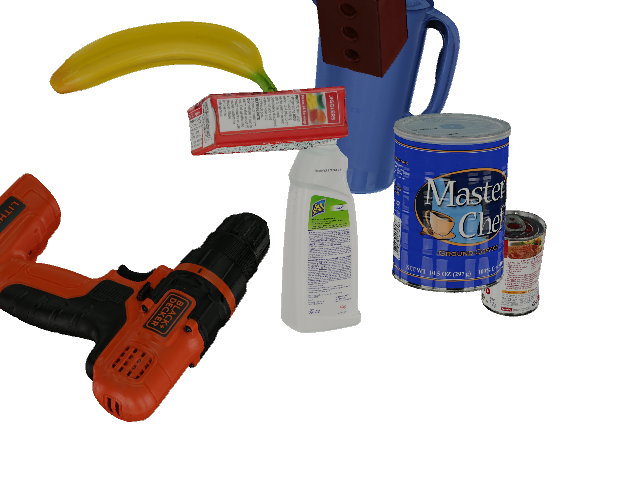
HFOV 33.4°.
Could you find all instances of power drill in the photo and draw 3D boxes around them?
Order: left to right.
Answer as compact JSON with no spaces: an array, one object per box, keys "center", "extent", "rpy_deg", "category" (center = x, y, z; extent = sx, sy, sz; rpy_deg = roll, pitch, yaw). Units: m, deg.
[{"center":[-0.149,0.020,0.751],"extent":[0.188,0.057,0.184],"rpy_deg":[22,50,17],"category":"power drill"}]

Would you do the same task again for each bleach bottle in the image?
[{"center":[0.006,-0.016,1.307],"extent":[0.102,0.251,0.068],"rpy_deg":[-7,20,-30],"category":"bleach bottle"}]

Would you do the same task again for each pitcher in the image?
[{"center":[0.063,-0.181,1.286],"extent":[0.144,0.243,0.149],"rpy_deg":[-4,28,-23],"category":"pitcher"}]

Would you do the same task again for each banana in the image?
[{"center":[-0.138,-0.162,0.943],"extent":[0.197,0.069,0.037],"rpy_deg":[-1,-33,-4],"category":"banana"}]

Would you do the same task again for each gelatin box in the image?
[{"center":[-0.032,-0.066,0.593],"extent":[0.073,0.030,0.089],"rpy_deg":[-5,3,-14],"category":"gelatin box"}]

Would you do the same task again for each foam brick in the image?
[{"center":[0.032,-0.170,0.796],"extent":[0.053,0.051,0.078],"rpy_deg":[18,-33,20],"category":"foam brick"}]

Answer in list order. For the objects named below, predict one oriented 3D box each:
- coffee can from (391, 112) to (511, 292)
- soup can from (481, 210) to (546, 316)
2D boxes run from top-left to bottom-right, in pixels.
[{"center":[0.116,-0.036,0.960],"extent":[0.103,0.140,0.103],"rpy_deg":[0,18,0],"category":"coffee can"},{"center":[0.217,0.026,1.206],"extent":[0.068,0.102,0.068],"rpy_deg":[-2,29,1],"category":"soup can"}]
